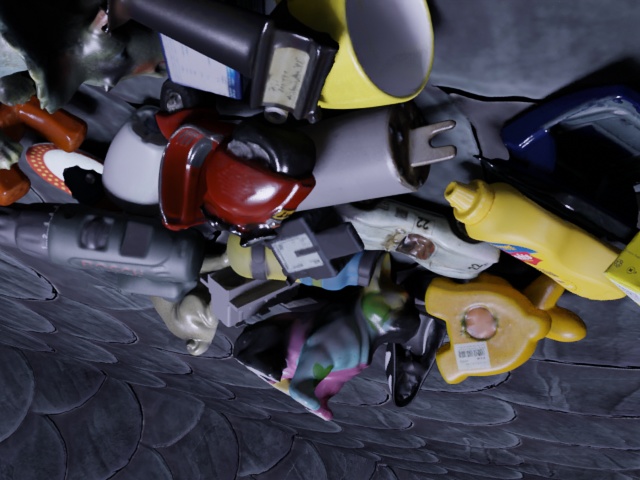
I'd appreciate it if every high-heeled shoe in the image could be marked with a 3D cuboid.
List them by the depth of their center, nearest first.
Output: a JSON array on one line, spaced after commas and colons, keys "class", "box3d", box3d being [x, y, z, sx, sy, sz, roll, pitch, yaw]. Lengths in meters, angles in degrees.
[{"class": "high-heeled shoe", "box3d": [0.137, 0.146, 0.752, 0.086, 0.145, 0.248, 12, 155, 5]}]

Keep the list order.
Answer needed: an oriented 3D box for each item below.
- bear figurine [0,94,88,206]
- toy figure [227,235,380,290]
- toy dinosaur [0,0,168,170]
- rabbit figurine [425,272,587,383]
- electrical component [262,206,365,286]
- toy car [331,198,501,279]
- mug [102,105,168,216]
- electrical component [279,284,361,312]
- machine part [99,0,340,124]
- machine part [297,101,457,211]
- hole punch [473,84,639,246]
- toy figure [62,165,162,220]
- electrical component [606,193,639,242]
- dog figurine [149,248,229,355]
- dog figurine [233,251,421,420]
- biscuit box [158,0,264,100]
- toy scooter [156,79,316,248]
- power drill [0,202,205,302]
[{"class": "bear figurine", "box3d": [-0.342, -0.088, 0.564, 0.132, 0.120, 0.196, 41, 145, -12]}, {"class": "toy figure", "box3d": [-0.022, 0.015, 0.642, 0.180, 0.089, 0.082, 14, 114, 13]}, {"class": "toy dinosaur", "box3d": [-0.309, -0.186, 0.389, 0.405, 0.131, 0.192, 24, 139, -8]}, {"class": "rabbit figurine", "box3d": [0.218, 0.085, 0.640, 0.162, 0.122, 0.173, -22, 168, 24]}, {"class": "electrical component", "box3d": [-0.001, -0.002, 0.540, 0.119, 0.048, 0.074, -21, 108, 42]}, {"class": "toy car", "box3d": [0.091, -0.009, 0.574, 0.202, 0.056, 0.073, 16, 153, -3]}, {"class": "mug", "box3d": [-0.166, -0.077, 0.548, 0.109, 0.081, 0.107, 36, 145, -2]}, {"class": "electrical component", "box3d": [0.011, 0.090, 0.807, 0.134, 0.058, 0.115, 33, 150, -32]}, {"class": "machine part", "box3d": [-0.058, -0.117, 0.314, 0.139, 0.039, 0.084, 22, 160, 0]}, {"class": "machine part", "box3d": [0.007, -0.069, 0.482, 0.243, 0.079, 0.079, -6, 146, 38]}, {"class": "hole punch", "box3d": [0.205, -0.057, 0.406, 0.142, 0.092, 0.116, 20, -169, -21]}, {"class": "toy figure", "box3d": [-0.220, -0.048, 0.625, 0.154, 0.058, 0.064, 12, 157, -38]}, {"class": "electrical component", "box3d": [0.305, -0.019, 0.483, 0.094, 0.021, 0.063, -9, 145, 38]}, {"class": "dog figurine", "box3d": [-0.230, 0.061, 0.761, 0.190, 0.172, 0.121, 14, 143, -13]}, {"class": "dog figurine", "box3d": [0.017, 0.107, 0.690, 0.192, 0.219, 0.108, 26, 158, 30]}, {"class": "biscuit box", "box3d": [-0.071, -0.179, 0.325, 0.059, 0.063, 0.202, 15, 153, 2]}, {"class": "toy scooter", "box3d": [-0.086, -0.050, 0.457, 0.184, 0.135, 0.075, 33, -158, 31]}, {"class": "power drill", "box3d": [-0.236, 0.012, 0.617, 0.232, 0.086, 0.207, 7, 160, 4]}]
